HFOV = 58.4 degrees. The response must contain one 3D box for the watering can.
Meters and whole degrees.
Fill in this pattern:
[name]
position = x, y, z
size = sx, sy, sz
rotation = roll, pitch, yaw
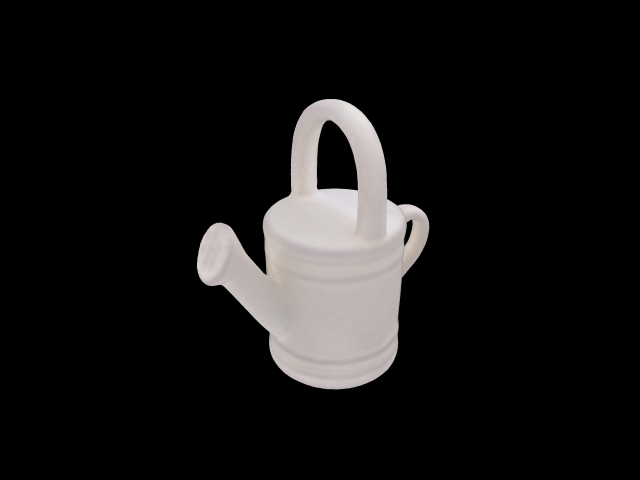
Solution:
[watering can]
position = 0.005, 0.002, 0.398
size = 0.100, 0.194, 0.173
rotation = 20, 35, 32
